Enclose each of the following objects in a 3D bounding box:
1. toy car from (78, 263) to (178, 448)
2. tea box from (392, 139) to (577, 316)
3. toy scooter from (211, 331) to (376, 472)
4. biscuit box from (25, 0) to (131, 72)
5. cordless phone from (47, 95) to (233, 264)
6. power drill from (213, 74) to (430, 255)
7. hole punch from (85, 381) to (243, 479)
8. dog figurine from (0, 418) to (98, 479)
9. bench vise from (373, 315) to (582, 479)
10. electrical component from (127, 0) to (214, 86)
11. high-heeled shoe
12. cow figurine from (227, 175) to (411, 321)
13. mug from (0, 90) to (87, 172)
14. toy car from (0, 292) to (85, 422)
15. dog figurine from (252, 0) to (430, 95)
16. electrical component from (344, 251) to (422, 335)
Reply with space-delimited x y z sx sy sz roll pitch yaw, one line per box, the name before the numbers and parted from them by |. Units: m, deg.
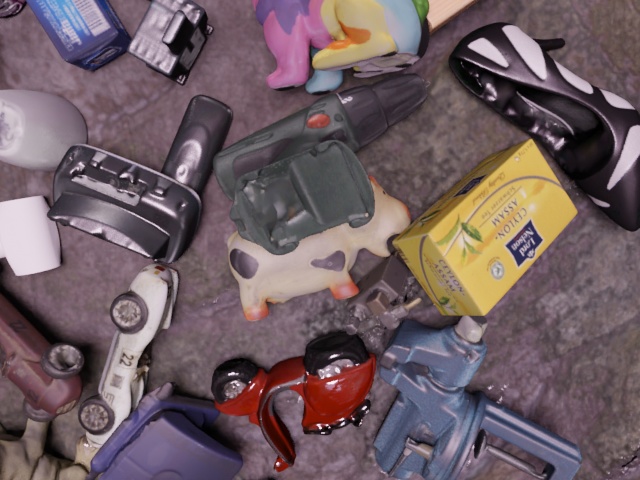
toy car | -0.201 0.123 0.572 0.056 0.073 0.201 18 97 -4
tea box | 0.167 -0.013 0.538 0.169 0.068 0.098 -41 99 -24
toy scooter | -0.019 0.182 0.588 0.184 0.075 0.135 -15 98 3
biscuit box | -0.266 -0.268 0.521 0.059 0.063 0.202 -30 98 1
cordless phone | -0.180 -0.079 0.554 0.147 0.089 0.184 23 85 -4
power drill | 0.003 -0.082 0.487 0.232 0.207 0.085 -21 120 11
hole punch | -0.157 0.229 0.555 0.142 0.092 0.115 -47 139 8
dog figurine | -0.313 0.262 0.529 0.121 0.190 0.172 -38 99 3
bench vise | 0.169 0.188 0.563 0.241 0.129 0.223 26 104 12
electrical component | -0.143 -0.194 0.508 0.048 0.119 0.074 29 98 -6
high-heeled shoe | 0.231 -0.109 0.541 0.145 0.086 0.248 -18 80 -19
cow figurine | -0.001 -0.002 0.561 0.195 0.085 0.127 -15 105 1
mug | -0.297 -0.113 0.520 0.109 0.107 0.080 25 95 -8
toy car | -0.322 0.100 0.546 0.202 0.053 0.089 41 122 7
dog figurine | -0.005 -0.254 0.494 0.192 0.108 0.219 -7 100 37
electrical component | 0.070 0.056 0.566 0.045 0.102 0.078 41 120 -5
